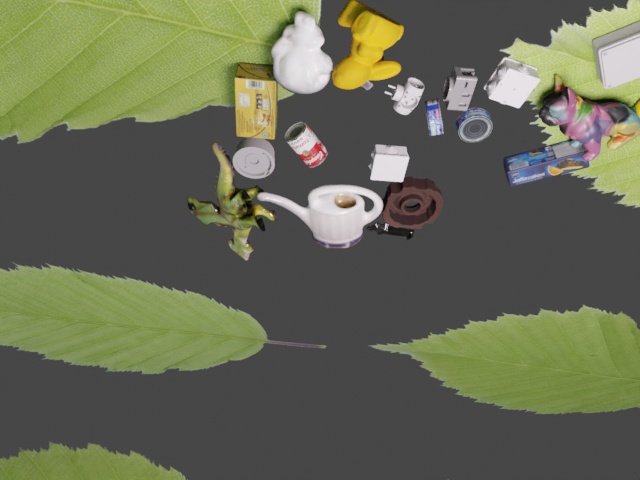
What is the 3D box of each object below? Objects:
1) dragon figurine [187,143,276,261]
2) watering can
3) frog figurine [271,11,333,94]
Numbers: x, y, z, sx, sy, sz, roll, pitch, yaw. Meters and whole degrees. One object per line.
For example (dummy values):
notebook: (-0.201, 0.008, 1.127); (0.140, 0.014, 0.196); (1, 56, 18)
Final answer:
dragon figurine: (-0.278, -0.097, 1.471); (0.242, 0.125, 0.402); (-10, 129, 25)
watering can: (0.004, -0.074, 1.472); (0.347, 0.106, 0.219); (-1, 138, 3)
frog figurine: (-0.034, -0.396, 1.102); (0.137, 0.125, 0.156); (28, 147, -1)
